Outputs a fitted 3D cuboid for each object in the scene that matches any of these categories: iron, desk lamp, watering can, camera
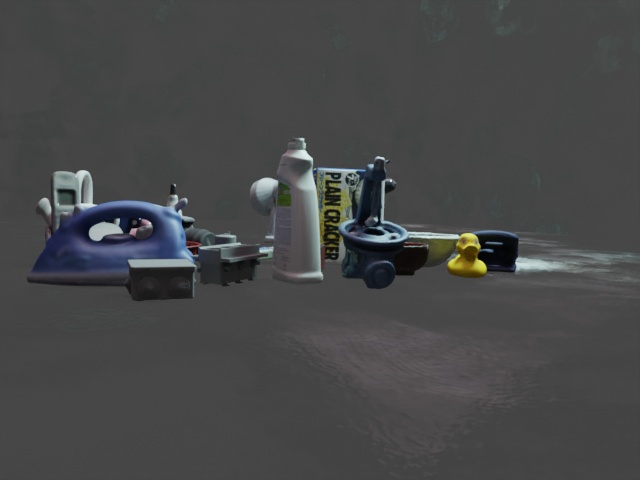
[{"bbox_3d":[-0.333,0.000,0.927,0.259,0.141,0.118,1,4,-15],"label":"iron"},{"bbox_3d":[-0.121,-0.094,1.801,0.202,0.213,0.118,6,6,43],"label":"desk lamp"},{"bbox_3d":[-0.544,-0.059,1.288,0.173,0.194,0.100,0,5,-24],"label":"watering can"},{"bbox_3d":[-0.299,-0.001,1.227,0.136,0.101,0.144,4,5,30],"label":"camera"}]

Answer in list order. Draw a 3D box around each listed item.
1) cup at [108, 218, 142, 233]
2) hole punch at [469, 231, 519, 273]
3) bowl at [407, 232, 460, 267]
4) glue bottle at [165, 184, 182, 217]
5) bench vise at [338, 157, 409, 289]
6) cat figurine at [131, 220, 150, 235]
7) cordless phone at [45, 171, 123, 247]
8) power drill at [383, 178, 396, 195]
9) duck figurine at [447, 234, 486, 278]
[{"bbox_3d":[-0.499,-0.019,1.431,0.117,0.095,0.092,2,4,10],"label":"cup"},{"bbox_3d":[0.375,0.023,1.248,0.108,0.091,0.101,3,4,18],"label":"hole punch"},{"bbox_3d":[0.233,0.023,1.309,0.167,0.075,0.167,2,4,0],"label":"bowl"},{"bbox_3d":[-0.365,-0.053,1.418,0.037,0.173,0.077,-2,5,-37],"label":"glue bottle"},{"bbox_3d":[0.075,-0.033,1.011,0.122,0.220,0.206,-1,5,-27],"label":"bench vise"},{"bbox_3d":[-0.477,-0.036,1.523,0.128,0.118,0.067,-1,5,-33],"label":"cat figurine"},{"bbox_3d":[-0.463,-0.041,1.133,0.148,0.185,0.093,-2,5,-38],"label":"cordless phone"},{"bbox_3d":[0.099,-0.069,1.592,0.229,0.208,0.076,4,5,23],"label":"power drill"},{"bbox_3d":[0.301,0.029,1.170,0.077,0.086,0.104,2,4,4],"label":"duck figurine"}]
